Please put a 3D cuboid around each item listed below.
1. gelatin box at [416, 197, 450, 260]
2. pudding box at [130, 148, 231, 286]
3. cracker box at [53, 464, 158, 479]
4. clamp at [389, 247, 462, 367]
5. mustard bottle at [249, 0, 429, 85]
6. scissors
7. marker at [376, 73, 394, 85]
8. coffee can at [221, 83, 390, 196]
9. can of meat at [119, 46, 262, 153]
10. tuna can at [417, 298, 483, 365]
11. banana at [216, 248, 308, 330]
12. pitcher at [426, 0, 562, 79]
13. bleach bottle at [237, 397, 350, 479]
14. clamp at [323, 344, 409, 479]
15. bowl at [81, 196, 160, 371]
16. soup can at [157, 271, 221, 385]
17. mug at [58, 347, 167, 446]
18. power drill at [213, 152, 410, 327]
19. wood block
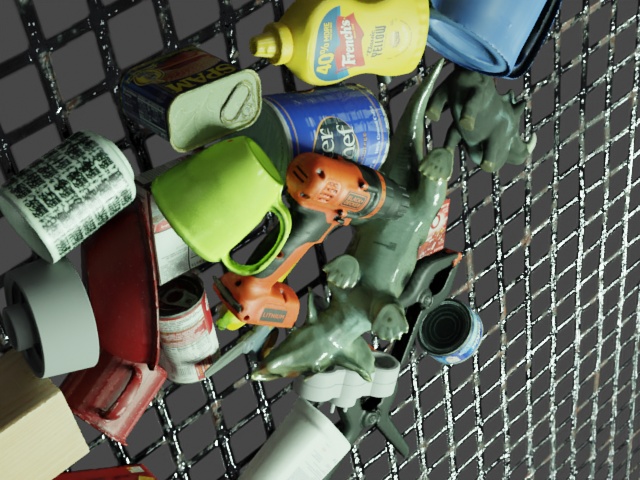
[{"bbox_3d":[0.121,-0.012,1.338,0.089,0.030,0.073,-21,128,-37],"label":"gelatin box"},{"bbox_3d":[-0.137,-0.023,1.051,0.089,0.039,0.113,-28,133,-33],"label":"pudding box"},{"bbox_3d":[-0.264,0.353,1.133,0.163,0.072,0.214,6,109,-49],"label":"cracker box"},{"bbox_3d":[0.127,0.084,1.401,0.171,0.039,0.120,-40,138,-22],"label":"clamp"},{"bbox_3d":[0.017,-0.204,1.066,0.191,0.058,0.096,-13,129,-29],"label":"mustard bottle"},{"bbox_3d":[-0.081,0.124,1.169,0.201,0.016,0.096,-46,157,-50],"label":"scissors"},{"bbox_3d":[0.059,-0.216,1.148,0.020,0.020,0.121,-42,139,-20],"label":"marker"},{"bbox_3d":[-0.014,-0.101,1.078,0.140,0.103,0.103,-15,124,-41],"label":"coffee can"},{"bbox_3d":[-0.118,-0.130,0.963,0.101,0.084,0.057,-28,132,-33],"label":"can of meat"},{"bbox_3d":[0.174,0.123,1.439,0.086,0.086,0.033,-56,139,-3],"label":"tuna can"},{"bbox_3d":[-0.051,0.031,1.161,0.037,0.070,0.197,41,68,-9],"label":"banana"},{"bbox_3d":[0.211,-0.305,1.169,0.243,0.145,0.149,-59,173,-4],"label":"pitcher"},{"bbox_3d":[-0.075,0.319,1.322,0.250,0.068,0.102,-47,139,-11],"label":"bleach bottle"},{"bbox_3d":[0.052,0.238,1.422,0.164,0.036,0.210,-21,125,-29],"label":"clamp"},{"bbox_3d":[-0.185,0.042,0.971,0.055,0.162,0.162,-5,121,-16],"label":"bowl"},{"bbox_3d":[-0.143,0.091,1.095,0.068,0.069,0.102,-34,136,-27],"label":"soup can"},{"bbox_3d":[-0.200,0.143,1.036,0.093,0.117,0.081,38,78,-17],"label":"mug"},{"bbox_3d":[-0.007,0.001,1.062,0.184,0.057,0.188,14,117,-53],"label":"power drill"},{"bbox_3d":[-0.325,0.202,0.955,0.205,0.090,0.091,-36,136,-25],"label":"wood block"}]
